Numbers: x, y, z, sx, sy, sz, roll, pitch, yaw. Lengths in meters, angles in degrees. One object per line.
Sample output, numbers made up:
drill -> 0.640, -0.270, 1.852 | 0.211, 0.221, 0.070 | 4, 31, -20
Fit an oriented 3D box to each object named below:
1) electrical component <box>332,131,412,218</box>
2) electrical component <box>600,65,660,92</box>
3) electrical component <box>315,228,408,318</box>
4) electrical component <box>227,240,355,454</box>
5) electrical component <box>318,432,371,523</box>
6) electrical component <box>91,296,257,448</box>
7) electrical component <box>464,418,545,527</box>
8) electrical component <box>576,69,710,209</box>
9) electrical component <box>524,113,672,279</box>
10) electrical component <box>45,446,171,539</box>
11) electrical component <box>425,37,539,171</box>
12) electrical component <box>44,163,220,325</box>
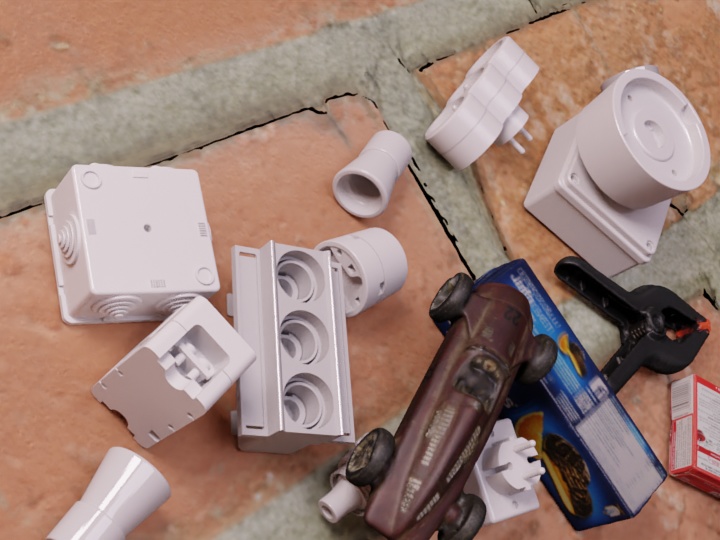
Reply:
electrical component -> 0.012, -0.075, 0.803 | 0.044, 0.044, 0.065 | 43, 46, -11
electrical component -> 0.259, -0.158, 1.008 | 0.055, 0.055, 0.047 | -7, 77, -37
electrical component -> 0.000, 0.000, 0.751 | 0.047, 0.055, 0.055 | -23, 83, -43
electrical component -> -0.049, 0.052, 0.684 | 0.079, 0.063, 0.121 | 10, 64, -32
electrical component -> 0.001, 0.138, 0.693 | 0.062, 0.048, 0.048 | -33, 90, -33
electrical component -> -0.106, 0.058, 0.624 | 0.050, 0.089, 0.055 | 48, 50, -7
electrical component -> 0.098, 0.137, 0.739 | 0.047, 0.077, 0.065 | -7, 73, -37
electrical component -> 0.225, -0.101, 0.875 | 0.108, 0.060, 0.108 | 15, 61, -29
electrical component -> 0.209, -0.068, 0.928 | 0.109, 0.056, 0.108 | 39, 52, -14
electrical component -> -0.141, 0.136, 0.595 | 0.044, 0.044, 0.065 | 44, 55, -10
electrical component -> 0.114, -0.128, 0.891 | 0.074, 0.052, 0.138 | 43, 51, -11
electrical component -> -0.139, -0.017, 0.663 | 0.100, 0.048, 0.099 | -1, 69, -35
